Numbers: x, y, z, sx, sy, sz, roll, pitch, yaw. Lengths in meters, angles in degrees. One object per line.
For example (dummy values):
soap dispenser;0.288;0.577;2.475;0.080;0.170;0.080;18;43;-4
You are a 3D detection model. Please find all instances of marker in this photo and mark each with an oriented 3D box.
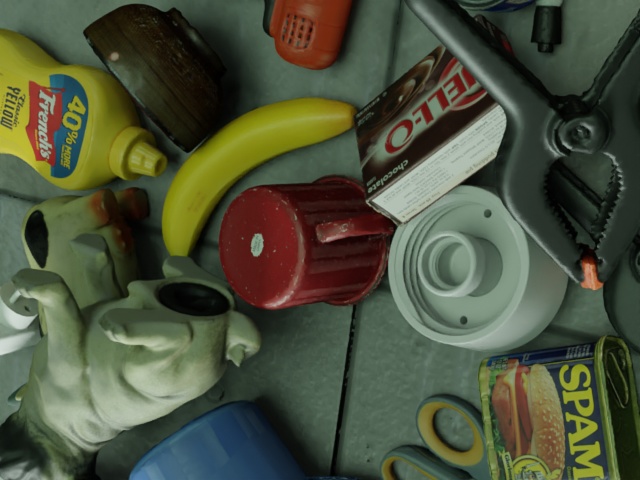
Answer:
marker;0.142;-0.176;0.653;0.020;0.020;0.121;8;101;27

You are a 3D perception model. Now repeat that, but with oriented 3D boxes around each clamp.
clamp;0.210;0.003;0.634;0.120;0.039;0.171;-25;89;34
clamp;0.149;-0.071;0.583;0.165;0.036;0.210;-13;116;14

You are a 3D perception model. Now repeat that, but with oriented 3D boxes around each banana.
banana;-0.058;-0.049;0.772;0.069;0.037;0.198;45;117;-3

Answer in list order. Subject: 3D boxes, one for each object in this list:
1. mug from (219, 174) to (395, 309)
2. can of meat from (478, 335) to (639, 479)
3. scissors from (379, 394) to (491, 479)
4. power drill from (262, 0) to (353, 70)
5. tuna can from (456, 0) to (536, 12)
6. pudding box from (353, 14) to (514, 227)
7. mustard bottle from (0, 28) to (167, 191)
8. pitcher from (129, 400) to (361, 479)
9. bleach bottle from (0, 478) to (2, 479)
mug;-0.005;0.001;0.710;0.117;0.081;0.093;-11;86;41
can of meat;0.150;0.115;0.664;0.084;0.057;0.102;-13;77;32
scissors;0.135;0.167;0.711;0.202;0.016;0.096;14;104;25
power drill;-0.048;-0.226;0.726;0.188;0.057;0.184;22;107;24
tuna can;0.107;-0.182;0.650;0.086;0.033;0.086;7;100;46
pudding box;0.075;-0.075;0.666;0.039;0.090;0.114;34;122;-29
mustard bottle;-0.197;-0.091;0.826;0.192;0.058;0.096;25;107;23
pitcher;-0.021;0.233;0.750;0.243;0.148;0.145;56;134;14
bleach bottle;-0.231;0.214;0.868;0.251;0.067;0.102;23;107;39
